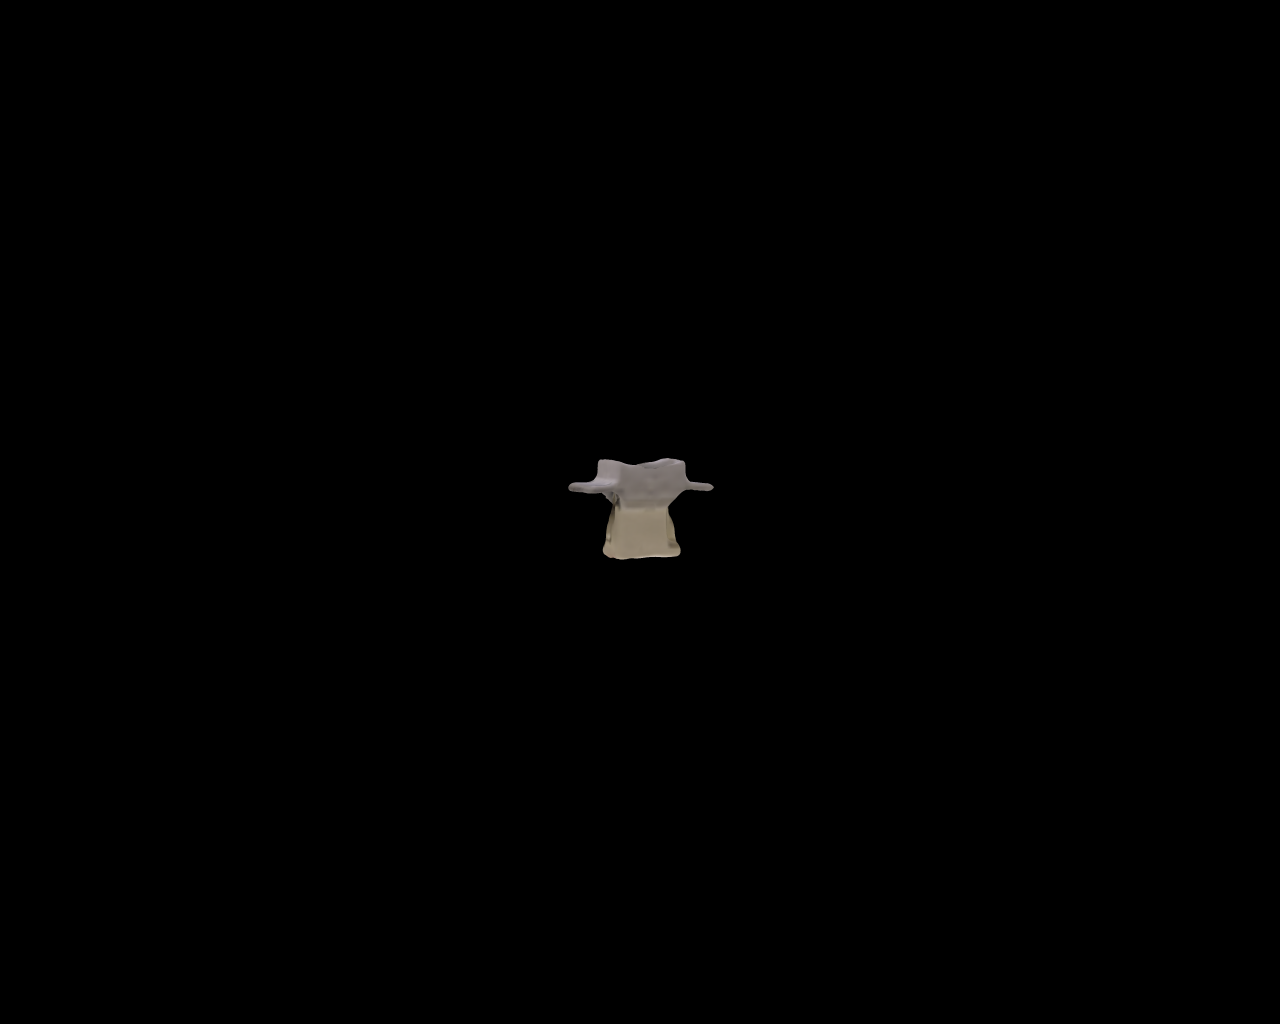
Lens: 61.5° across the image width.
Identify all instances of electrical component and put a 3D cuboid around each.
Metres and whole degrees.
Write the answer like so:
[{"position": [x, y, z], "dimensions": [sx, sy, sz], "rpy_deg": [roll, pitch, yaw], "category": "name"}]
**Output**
[{"position": [0.001, -0.003, 0.650], "dimensions": [0.081, 0.063, 0.042], "rpy_deg": [-1, 4, -20], "category": "electrical component"}]
